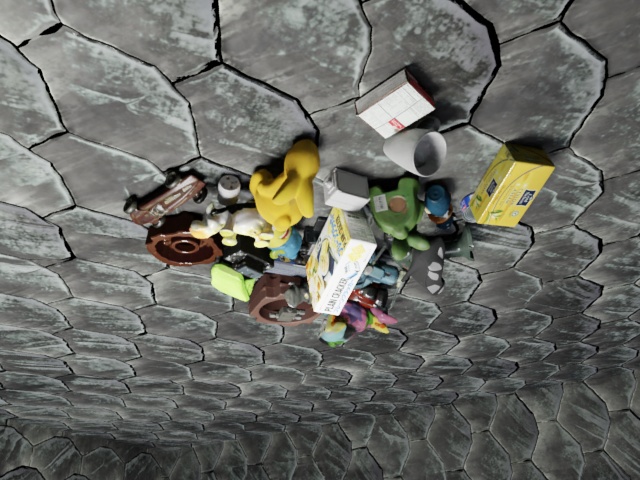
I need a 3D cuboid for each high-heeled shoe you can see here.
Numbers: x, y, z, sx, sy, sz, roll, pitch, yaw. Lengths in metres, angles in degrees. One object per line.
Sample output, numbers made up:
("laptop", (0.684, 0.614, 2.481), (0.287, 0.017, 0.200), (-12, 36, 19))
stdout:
("high-heeled shoe", (0.281, 0.055, 1.301), (0.145, 0.086, 0.248), (-52, 151, 18))

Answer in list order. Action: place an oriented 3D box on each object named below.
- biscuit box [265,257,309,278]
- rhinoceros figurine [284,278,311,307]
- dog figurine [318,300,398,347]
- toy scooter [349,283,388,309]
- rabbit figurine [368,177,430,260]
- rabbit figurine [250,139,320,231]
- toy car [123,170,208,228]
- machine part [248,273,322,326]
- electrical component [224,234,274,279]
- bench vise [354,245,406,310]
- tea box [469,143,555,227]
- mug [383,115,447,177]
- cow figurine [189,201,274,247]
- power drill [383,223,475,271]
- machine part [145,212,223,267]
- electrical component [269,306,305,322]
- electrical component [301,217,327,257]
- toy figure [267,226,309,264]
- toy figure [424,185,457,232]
("biscuit box", (-0.118, 0.043, 1.349), (0.202, 0.059, 0.063), (12, 147, -26))
("rhinoceros figurine", (-0.007, 0.128, 1.403), (0.112, 0.073, 0.190), (16, -160, 42))
("dog figurine", (0.118, 0.251, 1.622), (0.219, 0.191, 0.108), (16, 139, -5))
("toy scooter", (0.114, 0.147, 1.532), (0.135, 0.075, 0.183), (10, 171, 23))
("rabbit figurine", (0.187, -0.043, 1.185), (0.121, 0.159, 0.170), (-23, 161, 10))
("rabbit figurine", (-0.059, -0.112, 1.040), (0.122, 0.162, 0.173), (22, 123, -18))
("toy car", (-0.324, -0.080, 1.128), (0.202, 0.053, 0.089), (-22, 141, 29))
("machine part", (-0.090, 0.166, 1.533), (0.201, 0.087, 0.201), (9, 147, -24))
("electrical component", (-0.162, 0.020, 1.233), (0.058, 0.134, 0.114), (-26, 145, 32))
("bench vise", (0.121, 0.075, 1.327), (0.224, 0.129, 0.240), (27, 177, -5))
("tea box", (0.395, -0.111, 1.120), (0.098, 0.068, 0.169), (4, 134, -14))
("mug", (0.171, -0.179, 0.991), (0.081, 0.109, 0.107), (12, -171, -37))
("cow figurine", (-0.178, -0.042, 1.097), (0.167, 0.098, 0.068), (5, 154, -9))
("power drill", (0.279, 0.020, 1.345), (0.207, 0.086, 0.231), (-16, 149, 11))
("machine part", (-0.316, 0.003, 1.261), (0.179, 0.056, 0.179), (-3, 150, -2))
("electrical component", (-0.092, 0.204, 1.491), (0.094, 0.021, 0.063), (7, 147, -18))
("electrical component", (-0.003, -0.004, 1.299), (0.075, 0.048, 0.119), (6, 149, -17))
("toy figure", (-0.101, -0.014, 1.215), (0.089, 0.082, 0.180), (-17, 138, 23))
("toy figure", (0.273, -0.071, 1.215), (0.064, 0.058, 0.154), (-7, 154, 16))
